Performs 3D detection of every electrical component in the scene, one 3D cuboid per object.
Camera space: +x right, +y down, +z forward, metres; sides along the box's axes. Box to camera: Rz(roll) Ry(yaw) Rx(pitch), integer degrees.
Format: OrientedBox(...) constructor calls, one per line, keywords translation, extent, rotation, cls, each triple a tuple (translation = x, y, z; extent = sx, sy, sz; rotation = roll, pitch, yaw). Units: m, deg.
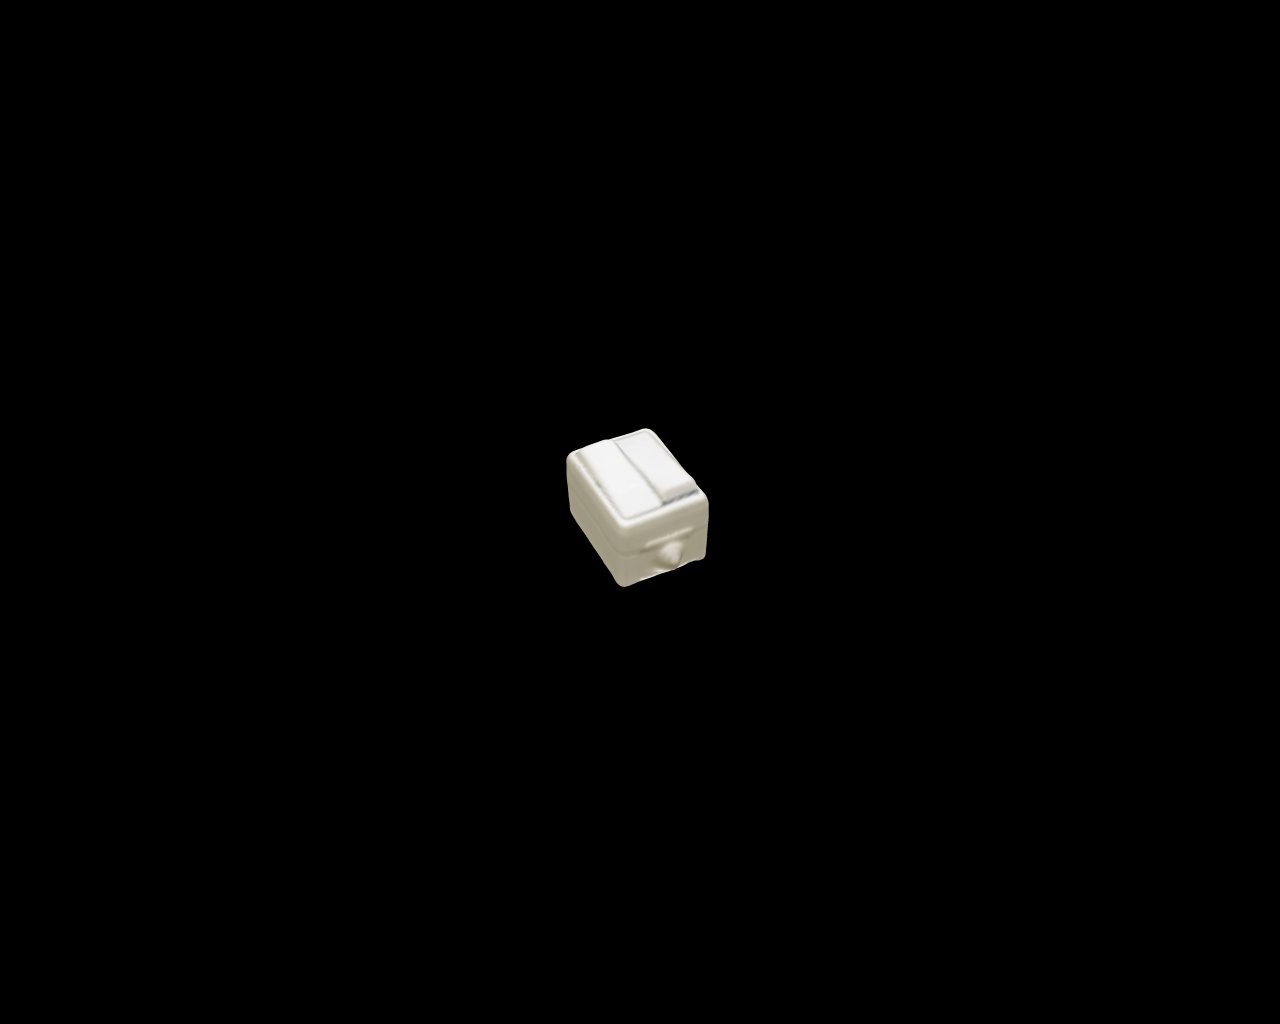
OrientedBox(translation=(0.001, -0.003, 0.650), extent=(0.062, 0.061, 0.096), rotation=(-19, 46, -19), cls="electrical component")
